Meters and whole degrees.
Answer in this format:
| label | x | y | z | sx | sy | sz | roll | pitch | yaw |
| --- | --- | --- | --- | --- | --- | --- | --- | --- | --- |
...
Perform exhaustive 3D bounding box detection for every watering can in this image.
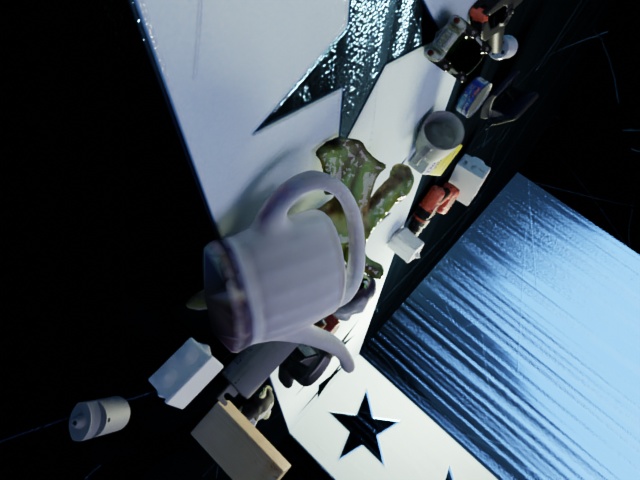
| label | x | y | z | sx | sy | sz | roll | pitch | yaw |
| --- | --- | --- | --- | --- | --- | --- | --- | --- | --- |
| watering can | -0.034 | 0.080 | 0.672 | 0.226 | 0.105 | 0.340 | -18 | 122 | -25 |

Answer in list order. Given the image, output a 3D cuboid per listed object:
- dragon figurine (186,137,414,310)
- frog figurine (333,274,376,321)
| label | x | y | z | sx | sy | sz | roll | pitch | yaw |
| --- | --- | --- | --- | --- | --- | --- | --- | --- | --- |
| dragon figurine | 0.002 | -0.038 | 0.759 | 0.413 | 0.123 | 0.238 | -13 | 122 | -41 |
| frog figurine | 0.074 | 0.144 | 1.270 | 0.155 | 0.123 | 0.140 | 90 | 22 | -48 |
